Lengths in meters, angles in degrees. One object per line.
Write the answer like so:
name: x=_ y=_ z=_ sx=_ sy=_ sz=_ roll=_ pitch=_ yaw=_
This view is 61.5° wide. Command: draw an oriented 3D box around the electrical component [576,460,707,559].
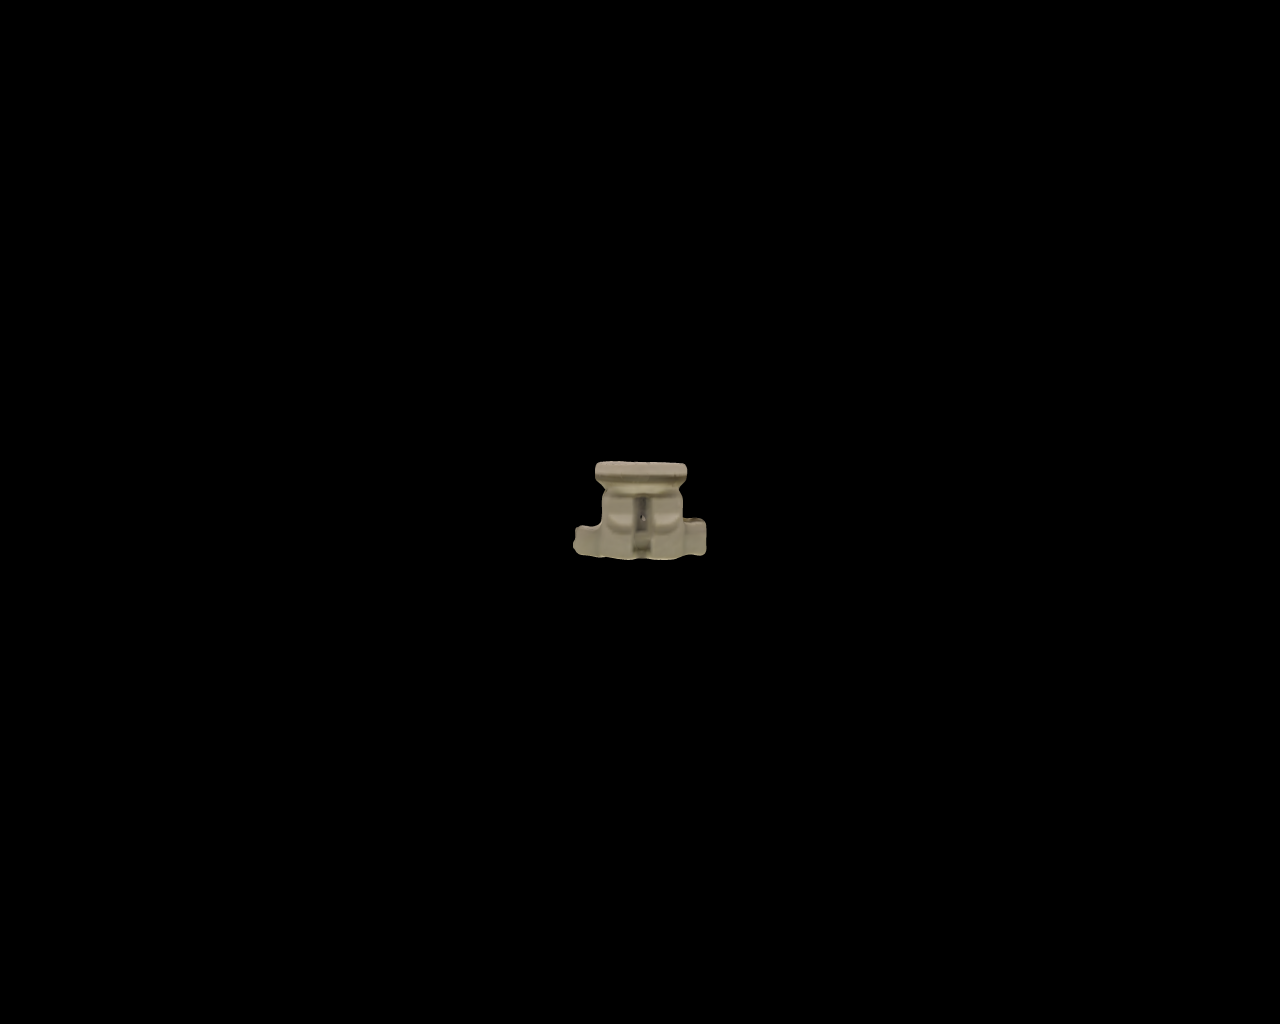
electrical component: x=0.001 y=-0.003 z=0.650 sx=0.078 sy=0.057 sz=0.058 roll=0 pitch=4 yaw=-2
